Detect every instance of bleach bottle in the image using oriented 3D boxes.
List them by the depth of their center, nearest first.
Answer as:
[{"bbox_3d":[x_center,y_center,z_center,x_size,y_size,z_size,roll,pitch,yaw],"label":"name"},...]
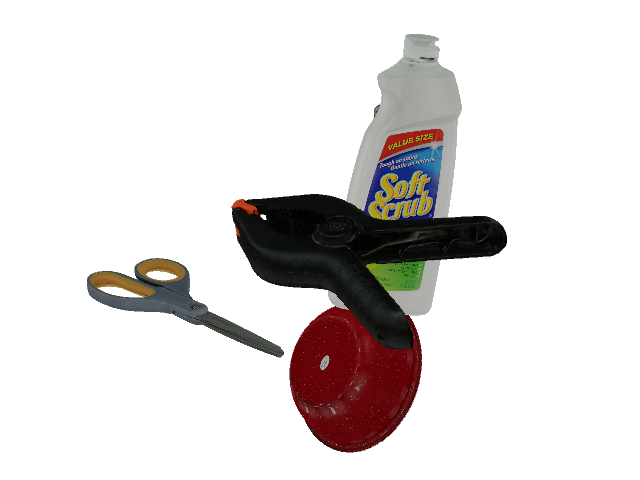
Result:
[{"bbox_3d":[0.068,-0.059,0.964,0.102,0.251,0.068,6,20,1],"label":"bleach bottle"}]

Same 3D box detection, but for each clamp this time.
[{"bbox_3d":[0.012,0.012,0.632,0.172,0.039,0.120,8,30,27],"label":"clamp"}]

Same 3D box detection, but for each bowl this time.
[{"bbox_3d":[0.021,0.126,1.058,0.162,0.162,0.055,0,-18,45],"label":"bowl"}]

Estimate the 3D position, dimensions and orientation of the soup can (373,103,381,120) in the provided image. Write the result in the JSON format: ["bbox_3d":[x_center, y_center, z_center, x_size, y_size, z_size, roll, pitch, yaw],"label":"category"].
[{"bbox_3d":[0.086,-0.091,1.161,0.068,0.102,0.068,5,29,-3],"label":"soup can"}]

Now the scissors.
[{"bbox_3d":[-0.101,0.051,0.894,0.202,0.016,0.096,13,26,22],"label":"scissors"}]
